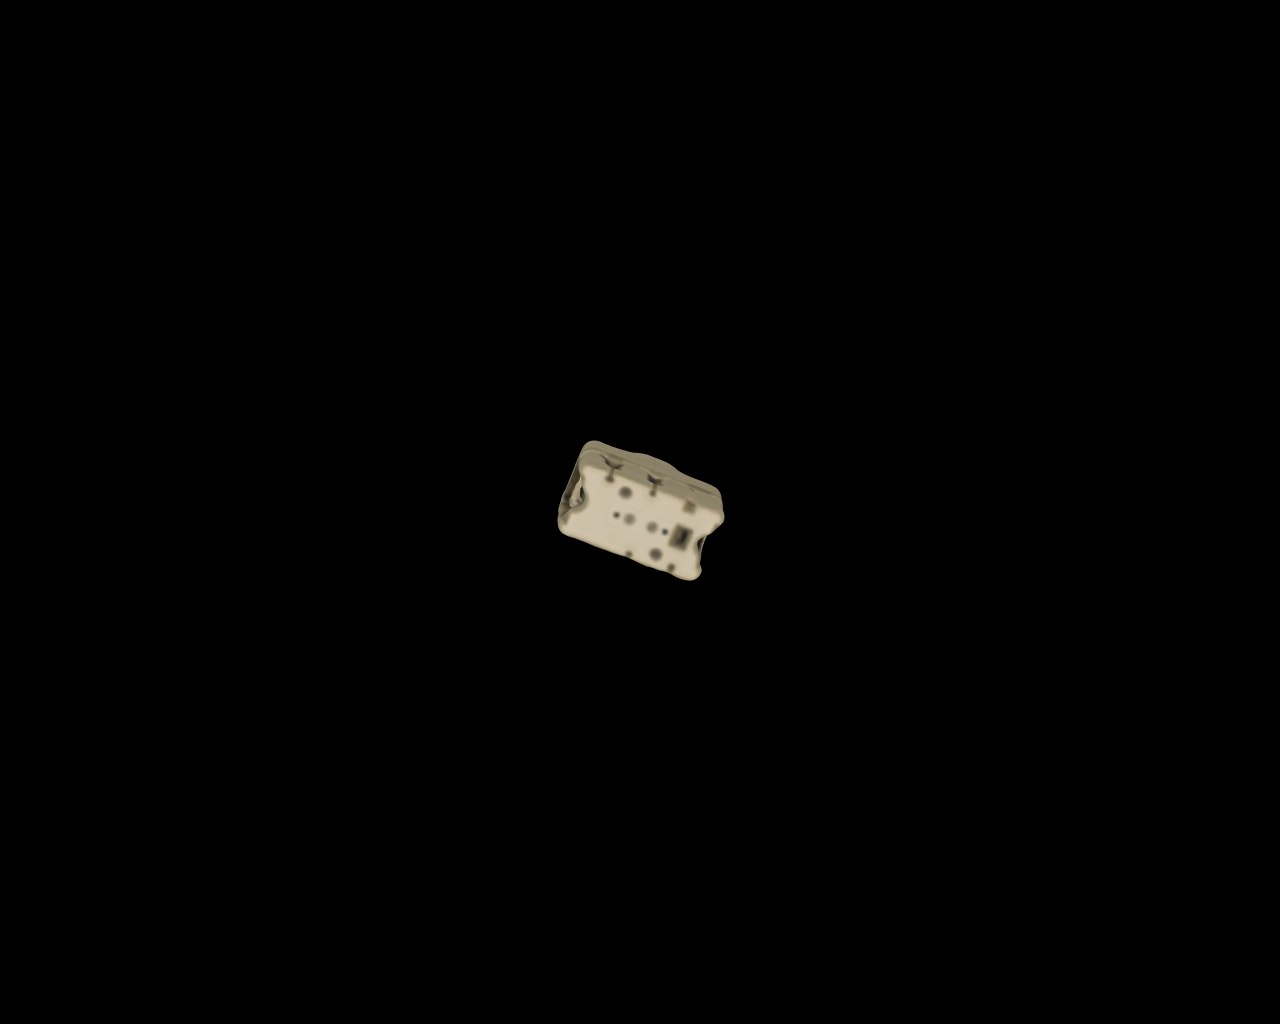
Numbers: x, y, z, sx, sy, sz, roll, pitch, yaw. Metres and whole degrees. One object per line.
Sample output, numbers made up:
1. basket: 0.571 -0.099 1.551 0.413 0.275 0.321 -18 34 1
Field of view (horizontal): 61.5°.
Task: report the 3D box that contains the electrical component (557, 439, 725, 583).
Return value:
1. electrical component: 0.001 -0.003 0.650 0.089 0.050 0.056 21 18 -7
